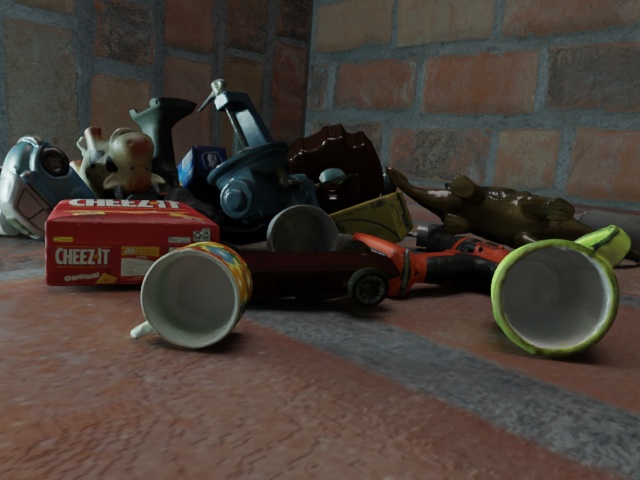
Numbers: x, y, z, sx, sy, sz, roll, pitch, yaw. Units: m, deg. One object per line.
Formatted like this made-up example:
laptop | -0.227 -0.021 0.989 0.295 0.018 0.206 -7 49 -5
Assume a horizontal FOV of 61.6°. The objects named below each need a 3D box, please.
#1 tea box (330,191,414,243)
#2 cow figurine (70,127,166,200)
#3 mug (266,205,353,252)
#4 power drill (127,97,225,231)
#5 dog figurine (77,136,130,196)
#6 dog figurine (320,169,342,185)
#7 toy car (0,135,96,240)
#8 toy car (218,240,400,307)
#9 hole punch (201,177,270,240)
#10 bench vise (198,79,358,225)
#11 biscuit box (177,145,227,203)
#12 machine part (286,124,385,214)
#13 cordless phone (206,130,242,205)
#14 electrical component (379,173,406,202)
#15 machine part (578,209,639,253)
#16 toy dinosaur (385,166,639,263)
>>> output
tea box | 0.079 -0.026 0.809 0.098 0.068 0.169 -18 4 19
cow figurine | -0.294 -0.096 0.774 0.085 0.127 0.195 -11 -13 -41
mug | -0.019 -0.002 0.670 0.109 0.080 0.107 -5 1 -16
power drill | -0.222 -0.105 0.816 0.232 0.207 0.086 -4 5 44
dog figurine | -0.399 -0.075 0.961 0.121 0.172 0.190 -44 6 -28
dog figurine | 0.029 -0.101 1.176 0.219 0.108 0.192 0 -8 -45
toy car | -0.373 -0.054 0.726 0.109 0.161 0.103 4 42 48
toy car | -0.025 0.036 0.517 0.202 0.053 0.089 0 17 -9
hole punch | -0.134 -0.037 0.870 0.142 0.092 0.115 6 -15 27
bench vise | -0.081 -0.116 0.764 0.129 0.240 0.223 -28 -4 38
biscuit box | -0.229 -0.098 0.956 0.063 0.059 0.203 -1 -17 -35
machine part | 0.022 -0.102 0.896 0.179 0.179 0.056 3 36 -6
cordless phone | -0.193 -0.136 1.082 0.147 0.184 0.089 3 14 -9
electrical component | 0.114 -0.060 0.962 0.075 0.119 0.048 14 13 37
machine part | 0.560 -0.009 0.975 0.079 0.079 0.243 1 10 -21
toy dinosaur | 0.319 -0.029 0.839 0.472 0.105 0.198 20 13 -3
